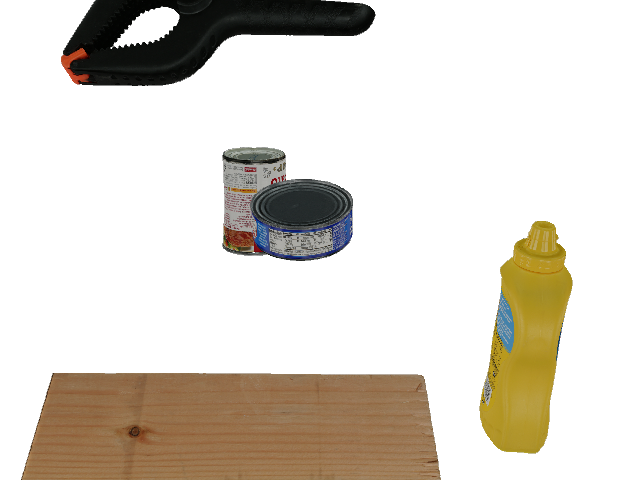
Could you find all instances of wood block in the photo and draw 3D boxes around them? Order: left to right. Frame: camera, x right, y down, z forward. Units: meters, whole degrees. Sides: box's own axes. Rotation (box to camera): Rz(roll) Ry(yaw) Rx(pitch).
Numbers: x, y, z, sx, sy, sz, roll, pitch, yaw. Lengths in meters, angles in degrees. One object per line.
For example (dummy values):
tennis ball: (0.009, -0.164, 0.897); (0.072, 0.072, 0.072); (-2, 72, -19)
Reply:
wood block: (-0.045, 0.132, 0.578); (0.206, 0.090, 0.091); (1, 33, -1)

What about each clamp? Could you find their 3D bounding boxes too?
clamp: (-0.078, -0.161, 0.740); (0.210, 0.165, 0.036); (-36, -19, -7)

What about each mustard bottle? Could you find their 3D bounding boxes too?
mustard bottle: (0.171, 0.073, 0.884); (0.058, 0.192, 0.096); (4, 26, 3)

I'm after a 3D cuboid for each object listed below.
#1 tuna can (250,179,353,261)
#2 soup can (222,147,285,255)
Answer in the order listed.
tuna can: (-0.015, -0.018, 0.892); (0.086, 0.034, 0.086); (-1, 30, 1)
soup can: (-0.070, -0.043, 1.126); (0.068, 0.102, 0.068); (1, 17, 0)
